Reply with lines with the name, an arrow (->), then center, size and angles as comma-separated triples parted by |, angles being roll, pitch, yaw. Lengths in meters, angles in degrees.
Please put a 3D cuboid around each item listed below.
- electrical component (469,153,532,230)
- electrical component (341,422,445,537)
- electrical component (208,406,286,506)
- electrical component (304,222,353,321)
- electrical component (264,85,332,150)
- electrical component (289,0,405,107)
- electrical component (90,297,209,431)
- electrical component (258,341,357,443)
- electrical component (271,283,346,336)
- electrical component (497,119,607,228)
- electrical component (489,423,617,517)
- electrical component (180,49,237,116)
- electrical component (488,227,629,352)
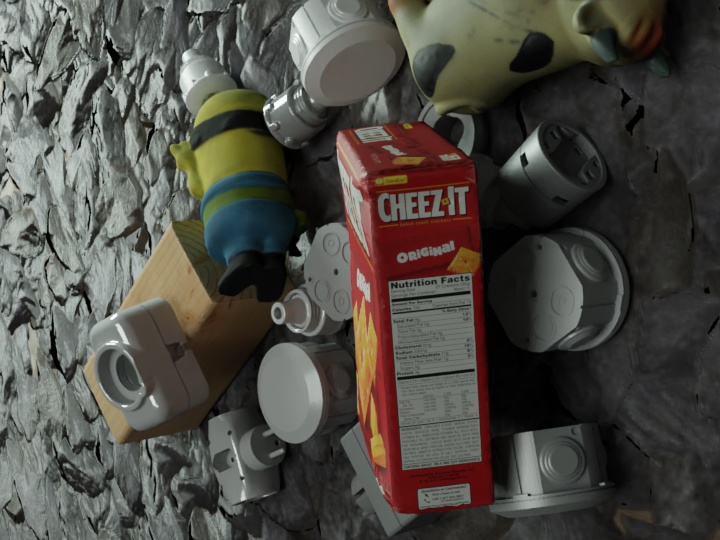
electrical component -> 0.091, -0.047, 0.724 | 0.062, 0.048, 0.048 | 31, 115, 33
electrical component -> 0.019, 0.160, 0.814 | 0.075, 0.047, 0.083 | -48, 60, 38
electrical component -> -0.091, 0.156, 0.931 | 0.079, 0.043, 0.077 | -30, 72, 44
electrical component -> 0.000, 0.000, 0.817 | 0.080, 0.051, 0.080 | 5, 97, 46
electrical component -> -0.042, -0.129, 0.856 | 0.062, 0.048, 0.048 | -30, 72, 36
electrical component -> -0.011, -0.164, 0.795 | 0.080, 0.080, 0.051 | -50, 54, 36
electrical component -> -0.173, 0.077, 0.868 | 0.054, 0.059, 0.095 | -26, 88, 40
electrical component -> -0.042, 0.097, 0.869 | 0.080, 0.051, 0.080 | 5, 97, 46
electrical component -> -0.041, 0.032, 0.854 | 0.043, 0.062, 0.043 | 6, 98, 46
electrical component -> 0.120, -0.060, 0.684 | 0.047, 0.055, 0.055 | -45, 62, 43
electrical component -> 0.119, 0.127, 0.684 | 0.080, 0.080, 0.051 | -20, 74, 45
electrical component -> -0.140, -0.170, 0.954 | 0.048, 0.048, 0.062 | -54, 50, 34
electrical component -> 0.126, 0.013, 0.686 | 0.080, 0.051, 0.080 | 5, 97, 46
